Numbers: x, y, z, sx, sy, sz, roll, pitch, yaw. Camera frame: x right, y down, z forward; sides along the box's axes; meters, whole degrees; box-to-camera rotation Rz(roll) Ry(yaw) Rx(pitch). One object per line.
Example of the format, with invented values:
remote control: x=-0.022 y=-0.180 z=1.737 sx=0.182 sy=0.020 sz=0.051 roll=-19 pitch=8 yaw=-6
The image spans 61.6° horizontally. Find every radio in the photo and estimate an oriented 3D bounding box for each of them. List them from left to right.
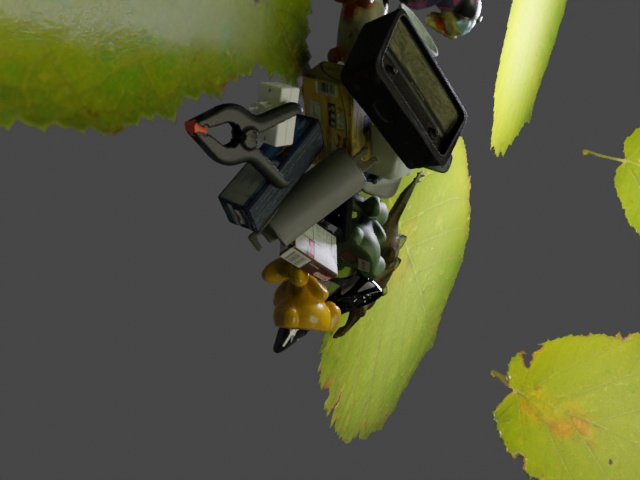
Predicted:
radio: x=0.137 y=-0.226 z=0.847 sx=0.229 sy=0.073 sz=0.131 roll=45 pitch=59 yaw=-32

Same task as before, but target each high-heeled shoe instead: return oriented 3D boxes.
high-heeled shoe: x=0.021 y=0.158 z=1.104 sx=0.249 sy=0.145 sz=0.086 roll=-54 pitch=150 yaw=-34

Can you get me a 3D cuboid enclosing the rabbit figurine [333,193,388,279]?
rabbit figurine: x=0.087 y=-0.032 z=1.136 sx=0.158 sy=0.121 sz=0.170 roll=74 pitch=34 yaw=-45

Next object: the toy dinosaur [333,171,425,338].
toy dinosaur: x=0.145 y=0.040 z=1.327 sx=0.471 sy=0.105 sz=0.198 roll=-64 pitch=164 yaw=10

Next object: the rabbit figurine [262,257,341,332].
rabbit figurine: x=-0.040 y=0.080 z=0.997 sx=0.162 sy=0.122 sz=0.173 roll=30 pitch=67 yaw=-56

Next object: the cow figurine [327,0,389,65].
cow figurine: x=0.074 y=-0.329 z=0.919 sx=0.127 sy=0.086 sz=0.194 roll=-32 pitch=135 yaw=-46

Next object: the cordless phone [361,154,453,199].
cordless phone: x=0.180 y=-0.149 z=1.145 sx=0.088 sy=0.184 sz=0.146 roll=1 pitch=108 yaw=-69

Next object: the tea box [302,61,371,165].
tea box: x=0.031 y=-0.202 z=0.905 sx=0.068 sy=0.098 sz=0.169 roll=-47 pitch=149 yaw=-36

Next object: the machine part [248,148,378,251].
machine part: x=-0.013 y=-0.069 z=0.864 sx=0.243 sy=0.079 sz=0.079 roll=-37 pitch=150 yaw=-2

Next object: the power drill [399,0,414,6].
power drill: x=0.123 y=-0.497 z=0.888 sx=0.207 sy=0.086 sz=0.231 roll=-37 pitch=139 yaw=-43

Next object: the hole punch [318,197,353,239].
hole punch: x=0.012 y=-0.073 z=0.999 sx=0.116 sy=0.092 sz=0.142 roll=-90 pitch=178 yaw=-45

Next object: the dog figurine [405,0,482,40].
dog figurine: x=0.260 y=-0.496 z=1.007 sx=0.108 sy=0.191 sz=0.219 roll=-56 pitch=-171 yaw=-12

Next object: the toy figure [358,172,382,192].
toy figure: x=0.130 y=-0.176 z=1.076 sx=0.180 sy=0.082 sz=0.089 roll=-37 pitch=178 yaw=5

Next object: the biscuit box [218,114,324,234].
biscuit box: x=-0.068 y=-0.107 z=0.821 sx=0.203 sy=0.059 sz=0.062 roll=-55 pitch=150 yaw=-27

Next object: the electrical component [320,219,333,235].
electrical component: x=-0.002 y=-0.003 z=1.079 sx=0.094 sy=0.021 sz=0.063 roll=-47 pitch=147 yaw=-40
